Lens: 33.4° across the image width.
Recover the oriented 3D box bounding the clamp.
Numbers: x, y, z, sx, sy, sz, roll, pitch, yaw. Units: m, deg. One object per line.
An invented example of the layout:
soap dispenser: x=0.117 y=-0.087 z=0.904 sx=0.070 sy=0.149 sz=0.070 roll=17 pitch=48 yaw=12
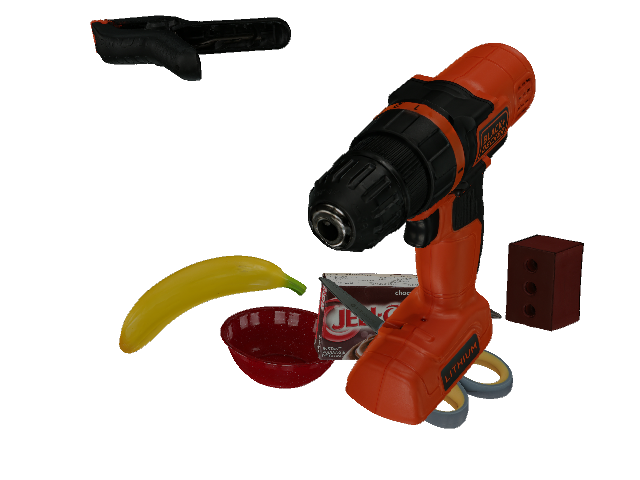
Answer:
clamp: x=-0.111 y=-0.160 z=0.852 sx=0.172 sy=0.039 sz=0.120 roll=20 pitch=28 yaw=41

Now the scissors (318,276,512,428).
scissors: x=0.075 y=0.075 z=0.826 sx=0.096 sy=0.016 sz=0.202 roll=-8 pitch=32 yaw=-17

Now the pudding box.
pudding box: x=0.054 y=0.081 z=1.145 sx=0.113 sy=0.090 sz=0.039 roll=0 pitch=27 yaw=-12

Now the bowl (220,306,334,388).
bowl: x=-0.048 y=0.143 z=1.363 sx=0.162 sy=0.055 sz=0.162 roll=5 pitch=22 yaw=-2

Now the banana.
banana: x=-0.116 y=0.055 z=1.005 sx=0.198 sy=0.069 sz=0.037 roll=-18 pitch=23 yaw=16

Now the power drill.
power drill: x=0.053 y=0.006 z=0.568 sx=0.057 sy=0.188 sz=0.184 roll=24 pitch=42 yaw=26

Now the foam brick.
foam brick: x=0.209 y=0.039 z=0.999 sx=0.053 sy=0.078 sz=0.051 roll=12 pitch=20 yaw=42
